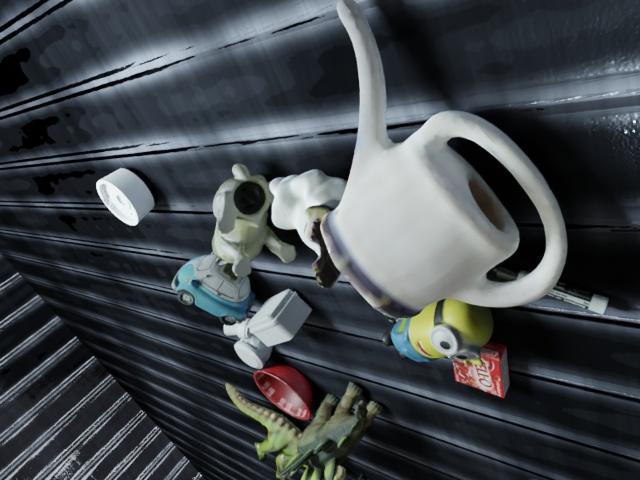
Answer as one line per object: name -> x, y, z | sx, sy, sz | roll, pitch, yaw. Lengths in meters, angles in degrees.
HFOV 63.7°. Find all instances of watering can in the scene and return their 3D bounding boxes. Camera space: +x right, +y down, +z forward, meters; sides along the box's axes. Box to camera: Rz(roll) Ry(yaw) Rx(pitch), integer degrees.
watering can -> 0.086, -0.054, 0.535 | 0.347, 0.106, 0.221 | 48, 121, -1

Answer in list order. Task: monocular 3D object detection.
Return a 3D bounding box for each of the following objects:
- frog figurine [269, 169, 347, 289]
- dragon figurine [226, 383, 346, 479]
frog figurine -> 0.002, -0.035, 0.688 | 0.135, 0.123, 0.162 | 57, 179, -34
dragon figurine -> -0.061, 0.511, 1.350 | 0.241, 0.125, 0.404 | -17, 119, 32
